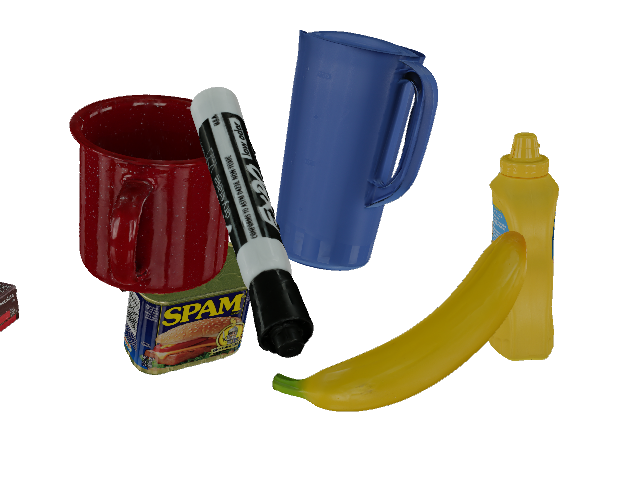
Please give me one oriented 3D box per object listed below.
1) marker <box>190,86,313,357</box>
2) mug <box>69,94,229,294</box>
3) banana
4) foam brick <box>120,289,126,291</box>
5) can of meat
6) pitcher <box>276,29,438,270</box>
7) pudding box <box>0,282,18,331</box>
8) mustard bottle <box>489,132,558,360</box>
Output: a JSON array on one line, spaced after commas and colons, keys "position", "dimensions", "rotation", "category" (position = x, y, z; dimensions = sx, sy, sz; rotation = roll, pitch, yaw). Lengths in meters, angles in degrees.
[{"position": [-0.025, -0.009, 0.379], "dimensions": [0.020, 0.121, 0.020], "rotation": [-12, -40, -10], "category": "marker"}, {"position": [-0.089, -0.019, 0.567], "dimensions": [0.093, 0.081, 0.117], "rotation": [8, 28, 0], "category": "mug"}, {"position": [0.067, 0.056, 0.674], "dimensions": [0.197, 0.037, 0.070], "rotation": [-29, 52, -16], "category": "banana"}, {"position": [-0.171, 0.012, 1.060], "dimensions": [0.078, 0.051, 0.053], "rotation": [-12, 23, -29], "category": "foam brick"}, {"position": [-0.107, 0.055, 0.863], "dimensions": [0.101, 0.084, 0.057], "rotation": [-11, 44, -29], "category": "can of meat"}, {"position": [0.030, -0.093, 1.123], "dimensions": [0.145, 0.243, 0.149], "rotation": [10, 15, -4], "category": "pitcher"}, {"position": [-0.331, 0.062, 0.914], "dimensions": [0.114, 0.039, 0.090], "rotation": [9, 26, 19], "category": "pudding box"}, {"position": [0.176, 0.001, 0.931], "dimensions": [0.058, 0.192, 0.096], "rotation": [-2, 18, 2], "category": "mustard bottle"}]
